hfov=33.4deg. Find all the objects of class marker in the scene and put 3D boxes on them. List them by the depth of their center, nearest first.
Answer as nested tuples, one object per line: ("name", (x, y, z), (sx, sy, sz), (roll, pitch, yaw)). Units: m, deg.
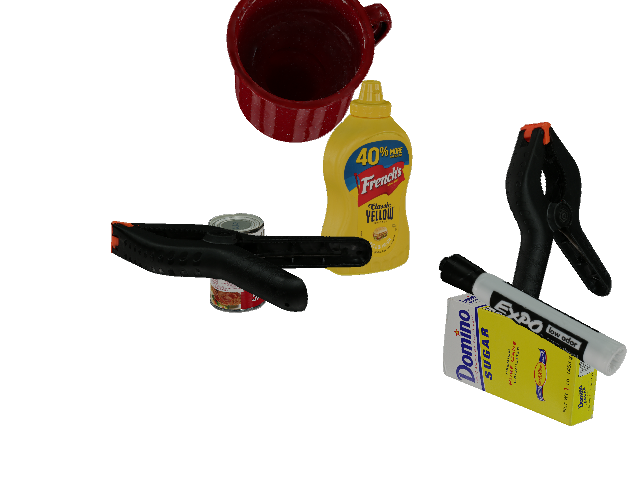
("marker", (0.115, 0.039, 0.601), (0.121, 0.020, 0.020), (31, 20, 36))

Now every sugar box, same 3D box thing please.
("sugar box", (0.208, 0.123, 1.133), (0.048, 0.093, 0.177), (-10, 18, -42))

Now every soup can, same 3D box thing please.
("soup can", (-0.099, 0.025, 1.270), (0.068, 0.102, 0.068), (0, 21, 0))

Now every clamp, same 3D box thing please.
("clamp", (-0.076, 0.014, 0.841), (0.210, 0.036, 0.164), (7, 13, 12))
("clamp", (0.191, -0.012, 0.920), (0.120, 0.171, 0.039), (-26, 11, -39))

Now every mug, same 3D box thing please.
("mug", (-0.005, -0.121, 0.706), (0.117, 0.093, 0.081), (-31, -10, -12))

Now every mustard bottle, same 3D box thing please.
("mustard bottle", (0.048, -0.065, 1.074), (0.096, 0.192, 0.058), (-8, 19, -29))
